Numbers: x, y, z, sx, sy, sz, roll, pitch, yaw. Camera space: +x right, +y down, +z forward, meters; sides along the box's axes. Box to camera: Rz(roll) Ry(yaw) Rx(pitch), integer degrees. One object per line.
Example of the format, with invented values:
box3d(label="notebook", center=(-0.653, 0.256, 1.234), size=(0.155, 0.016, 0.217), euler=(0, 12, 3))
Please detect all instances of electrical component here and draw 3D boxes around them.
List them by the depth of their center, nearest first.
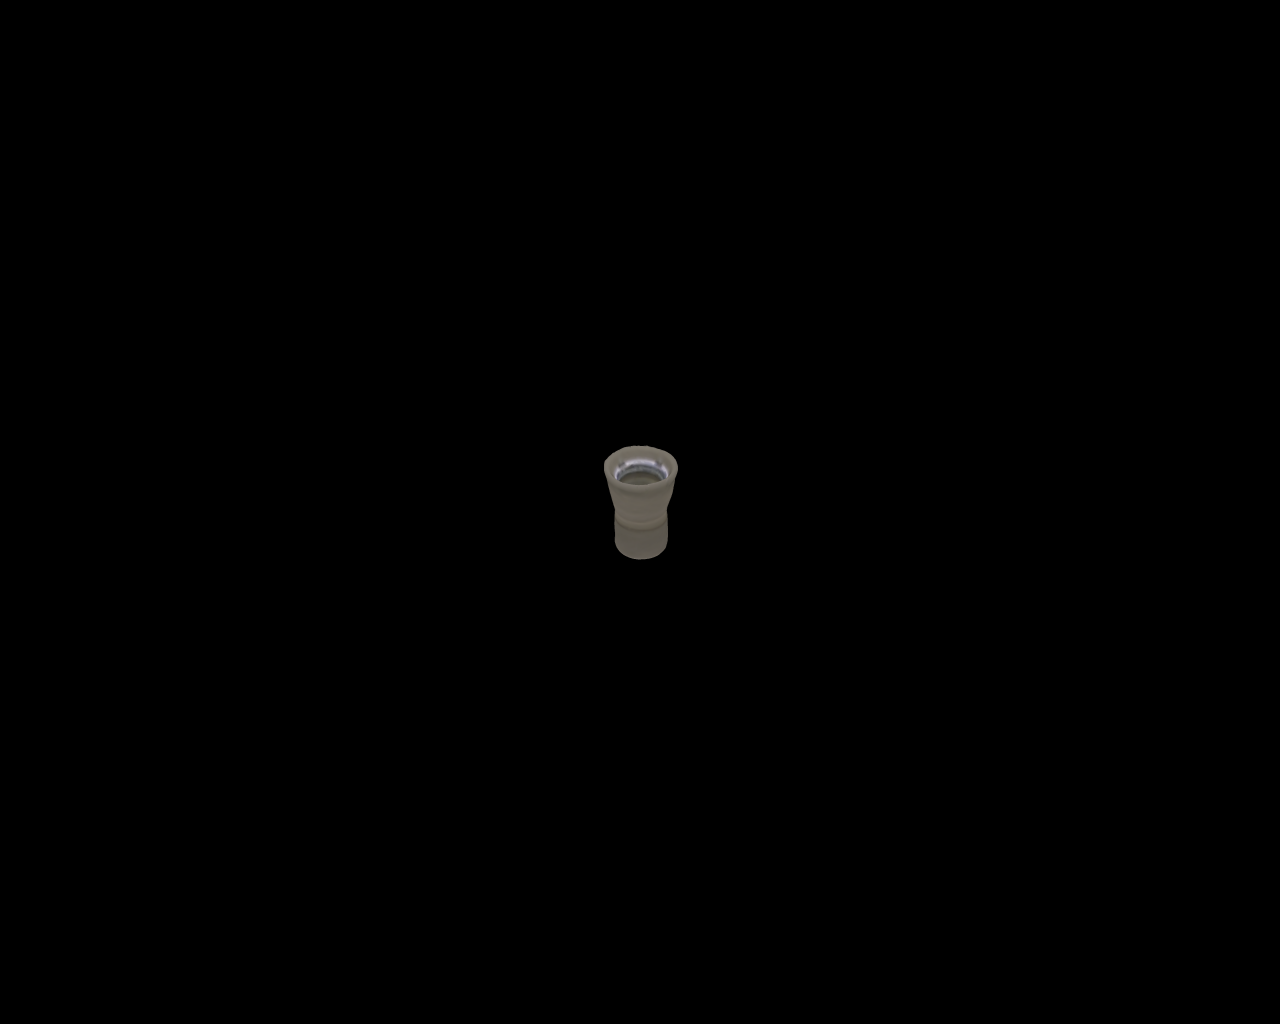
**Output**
box3d(label="electrical component", center=(0.001, -0.003, 0.650), size=(0.044, 0.065, 0.044), euler=(0, 38, 0))
